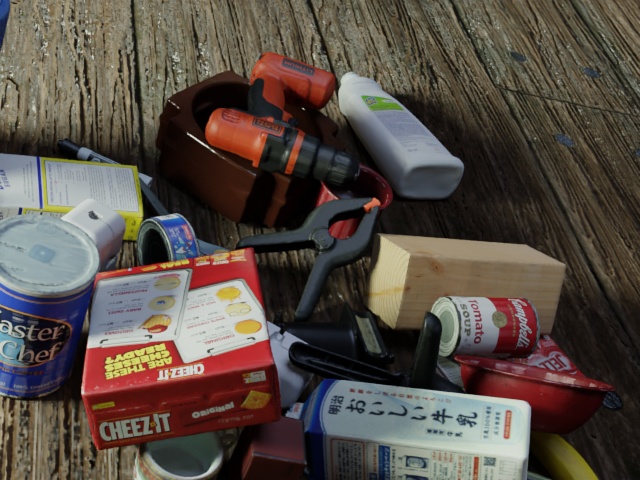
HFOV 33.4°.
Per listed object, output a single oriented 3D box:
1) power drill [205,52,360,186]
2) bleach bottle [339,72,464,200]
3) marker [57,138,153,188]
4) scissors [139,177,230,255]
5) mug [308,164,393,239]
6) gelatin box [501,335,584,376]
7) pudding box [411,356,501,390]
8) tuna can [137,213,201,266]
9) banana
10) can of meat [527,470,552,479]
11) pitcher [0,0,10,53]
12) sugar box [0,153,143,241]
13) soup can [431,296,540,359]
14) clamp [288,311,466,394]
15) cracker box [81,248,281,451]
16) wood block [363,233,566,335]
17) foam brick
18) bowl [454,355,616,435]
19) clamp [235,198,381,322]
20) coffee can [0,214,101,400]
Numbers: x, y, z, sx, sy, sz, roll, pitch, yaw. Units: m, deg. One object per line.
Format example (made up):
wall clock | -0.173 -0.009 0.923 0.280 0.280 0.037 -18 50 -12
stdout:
power drill | -0.031 -0.146 1.283 0.184 0.057 0.187 20 37 -4
bleach bottle | 0.099 -0.158 1.506 0.102 0.068 0.251 0 40 -30
marker | -0.257 -0.090 1.270 0.121 0.020 0.020 25 37 2
scissors | -0.143 -0.005 1.220 0.096 0.016 0.202 1 46 -32
mug | 0.038 -0.042 1.311 0.093 0.082 0.117 34 38 15
gelatin box | 0.250 0.149 1.228 0.089 0.030 0.073 -9 47 -35
pudding box | 0.167 0.159 1.167 0.089 0.039 0.114 -8 44 -34
tuna can | -0.162 0.016 1.133 0.033 0.086 0.086 -10 48 -35
banana | 0.261 0.261 1.090 0.069 0.037 0.198 -5 45 -33
can of meat | 0.183 0.268 1.025 0.102 0.057 0.084 21 39 -2
pitcher | -0.398 -0.156 1.093 0.149 0.243 0.144 39 38 10
sugar box | -0.288 -0.048 1.181 0.176 0.048 0.093 3 41 -19
soup can | 0.178 0.095 1.162 0.102 0.069 0.068 3 41 -23
clamp | 0.077 0.147 1.057 0.165 0.210 0.036 -10 46 27
cracker box | -0.128 0.095 0.988 0.164 0.072 0.214 -9 28 -4
wood block | 0.167 0.052 1.235 0.205 0.090 0.091 4 15 -23
foam brick | -0.048 0.203 0.968 0.053 0.078 0.051 13 37 -16
bowl | 0.210 0.158 1.073 0.162 0.055 0.162 11 -1 0
clamp | -0.008 0.001 1.210 0.120 0.039 0.171 43 70 8
coffee can | -0.265 0.062 0.976 0.102 0.140 0.103 14 37 -11
